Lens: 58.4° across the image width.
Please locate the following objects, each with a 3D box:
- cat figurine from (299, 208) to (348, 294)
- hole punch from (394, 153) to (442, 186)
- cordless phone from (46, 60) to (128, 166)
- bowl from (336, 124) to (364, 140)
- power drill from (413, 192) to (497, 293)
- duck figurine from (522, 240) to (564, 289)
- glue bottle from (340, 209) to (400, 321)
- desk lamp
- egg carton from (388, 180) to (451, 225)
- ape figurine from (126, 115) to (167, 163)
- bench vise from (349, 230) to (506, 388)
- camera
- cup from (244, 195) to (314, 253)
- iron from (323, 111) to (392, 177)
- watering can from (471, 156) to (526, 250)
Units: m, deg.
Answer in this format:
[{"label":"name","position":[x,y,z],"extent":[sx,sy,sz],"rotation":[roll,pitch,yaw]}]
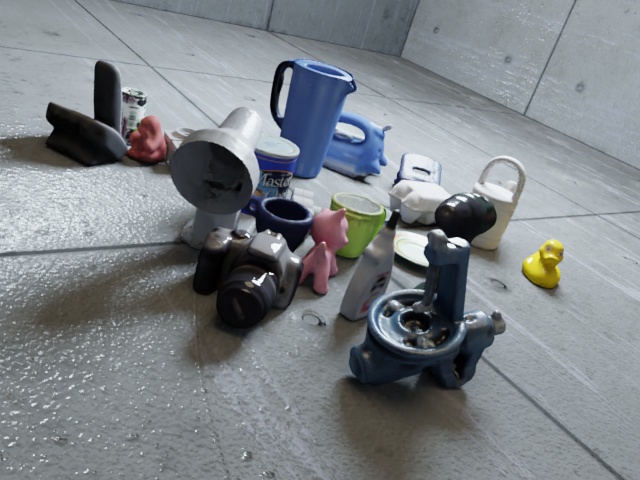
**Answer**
[{"label":"cat figurine","position":[0.008,0.003,0.898],"extent":[0.067,0.118,0.128],"rotation":[20,26,4]},{"label":"hole punch","position":[0.238,-0.148,1.371],"extent":[0.108,0.091,0.101],"rotation":[16,26,-4]},{"label":"cordless phone","position":[-0.415,-0.242,1.031],"extent":[0.147,0.185,0.094],"rotation":[23,26,10]},{"label":"bowl","position":[0.083,-0.269,1.528],"extent":[0.167,0.075,0.167],"rotation":[15,26,-7]},{"label":"power drill","position":[0.202,0.019,0.887],"extent":[0.075,0.208,0.230],"rotation":[29,28,22]},{"label":"duck figurine","position":[0.458,0.038,1.154],"extent":[0.077,0.086,0.105],"rotation":[21,26,7]},{"label":"glue bottle","position":[0.081,0.033,0.823],"extent":[0.037,0.173,0.078],"rotation":[32,29,26]},{"label":"desk lamp","position":[-0.146,-0.086,0.865],"extent":[0.118,0.213,0.203],"rotation":[17,26,-1]},{"label":"egg carton","position":[0.228,-0.081,1.258],"extent":[0.151,0.069,0.107],"rotation":[2,30,-30]},{"label":"ape figurine","position":[-0.330,-0.197,1.103],"extent":[0.076,0.092,0.077],"rotation":[4,29,-26]},{"label":"bench vise","position":[0.149,0.081,0.719],"extent":[0.208,0.220,0.121],"rotation":[-8,36,-42]},{"label":"camera","position":[-0.102,0.046,0.765],"extent":[0.143,0.101,0.137],"rotation":[19,26,2]},{"label":"cup","position":[-0.077,-0.014,0.904],"extent":[0.117,0.095,0.092],"rotation":[24,27,13]},{"label":"iron","position":[0.048,-0.254,1.400],"extent":[0.258,0.141,0.119],"rotation":[22,26,8]},{"label":"watering can","position":[0.370,-0.088,1.220],"extent":[0.100,0.194,0.173],"rotation":[23,26,11]}]
